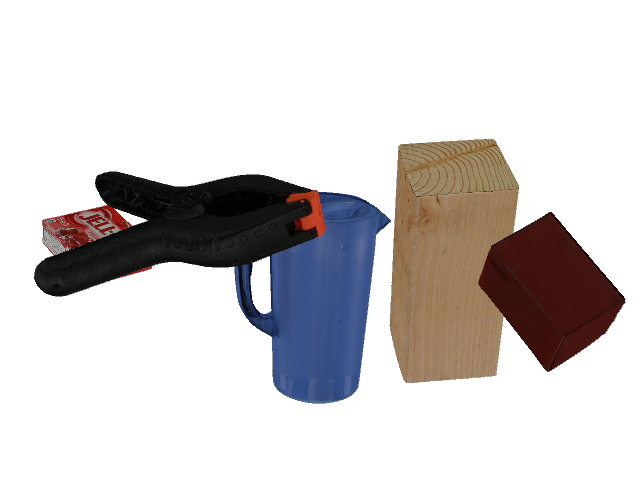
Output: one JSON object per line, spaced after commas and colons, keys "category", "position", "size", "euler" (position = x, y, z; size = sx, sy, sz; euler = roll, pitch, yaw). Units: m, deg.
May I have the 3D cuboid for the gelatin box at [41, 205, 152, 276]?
{"category": "gelatin box", "position": [-0.211, 0.003, 1.008], "size": [0.073, 0.030, 0.089], "euler": [-16, 39, -35]}

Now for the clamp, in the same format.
{"category": "clamp", "position": [-0.086, -0.005, 0.645], "size": [0.172, 0.039, 0.120], "euler": [-1, 40, 23]}

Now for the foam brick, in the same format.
{"category": "foam brick", "position": [0.147, 0.033, 0.687], "size": [0.051, 0.078, 0.053], "euler": [-27, -26, -17]}

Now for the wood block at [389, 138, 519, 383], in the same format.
{"category": "wood block", "position": [0.116, 0.021, 0.970], "size": [0.090, 0.206, 0.090], "euler": [-4, 34, -5]}

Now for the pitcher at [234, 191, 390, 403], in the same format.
{"category": "pitcher", "position": [-0.011, 0.069, 1.289], "size": [0.149, 0.243, 0.144], "euler": [11, 19, 26]}
